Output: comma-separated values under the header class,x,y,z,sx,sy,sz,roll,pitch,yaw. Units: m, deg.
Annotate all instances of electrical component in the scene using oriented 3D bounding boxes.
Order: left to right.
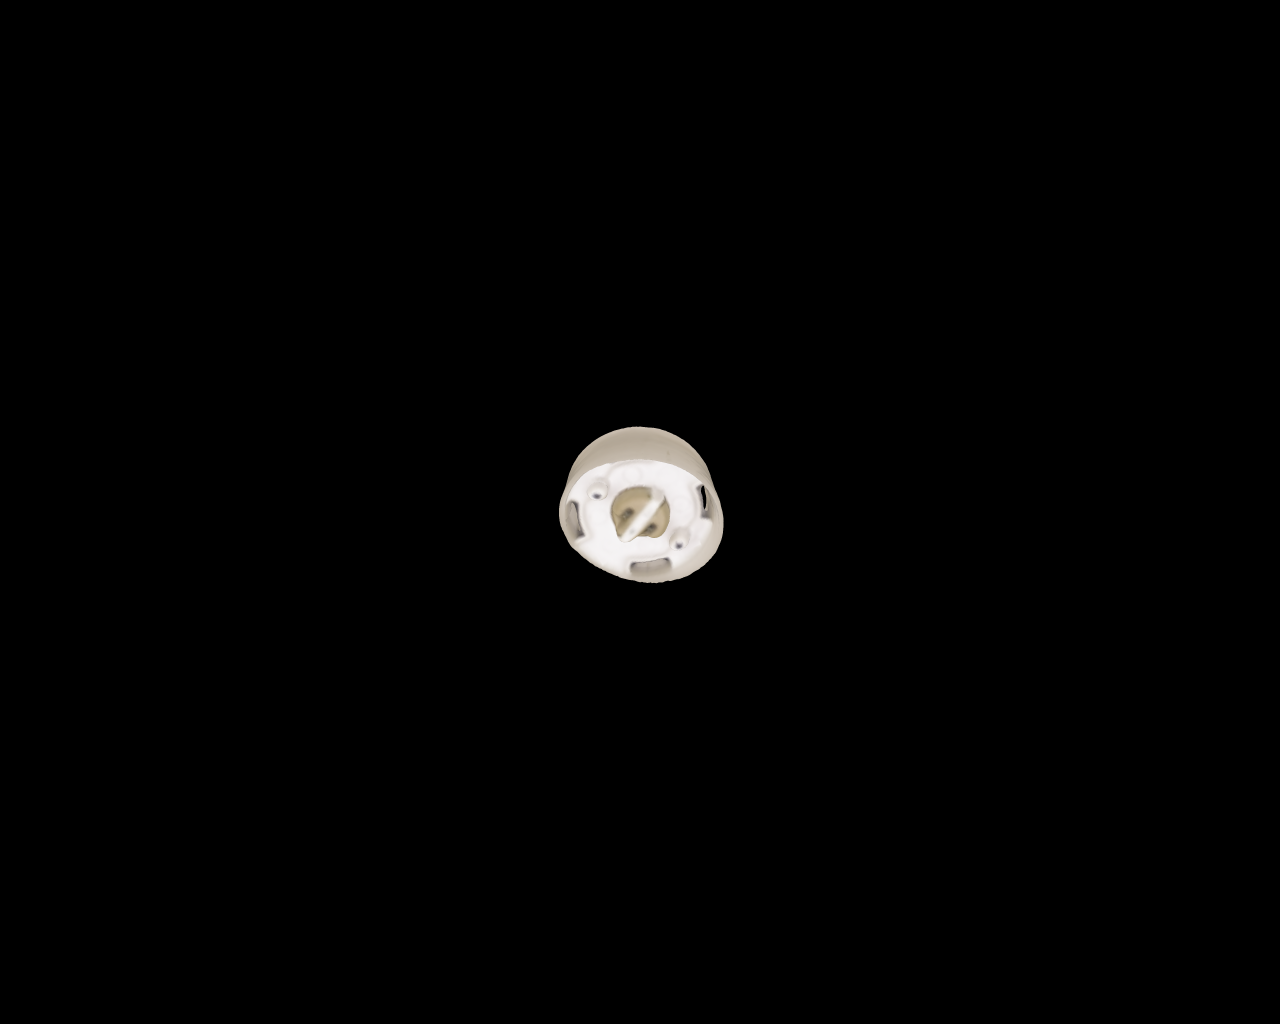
class,x,y,z,sx,sy,sz,roll,pitch,yaw
electrical component,0.001,-0.003,0.650,0.099,0.099,0.064,0,30,0
